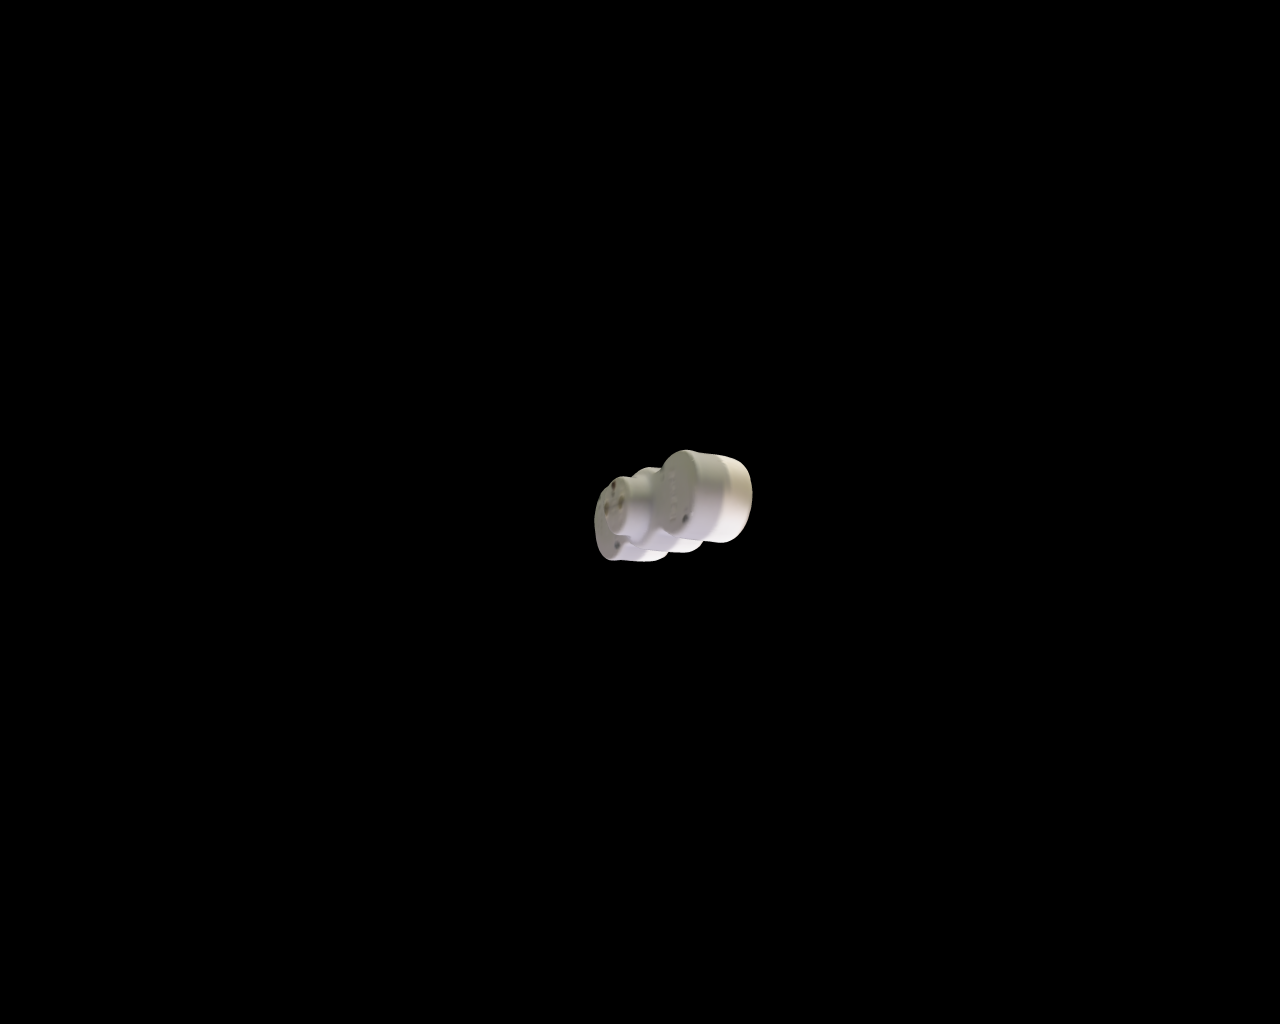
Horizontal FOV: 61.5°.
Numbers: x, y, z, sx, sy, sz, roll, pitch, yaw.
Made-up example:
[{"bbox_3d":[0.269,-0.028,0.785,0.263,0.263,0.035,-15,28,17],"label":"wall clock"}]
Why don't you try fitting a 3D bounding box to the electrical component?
[{"bbox_3d":[0.001,-0.003,0.650,0.074,0.052,0.138,6,-13,-27],"label":"electrical component"}]
